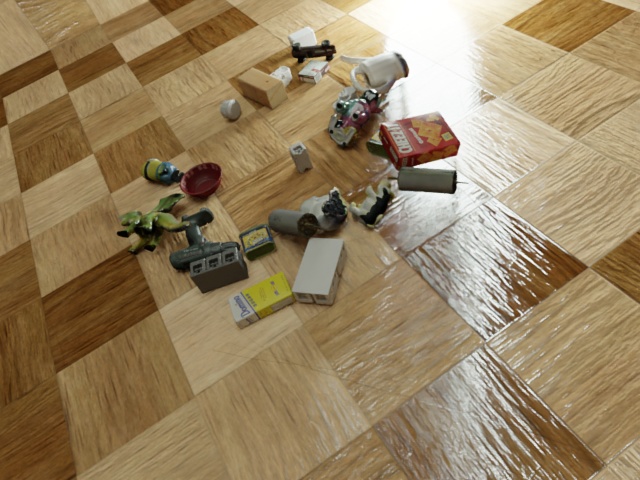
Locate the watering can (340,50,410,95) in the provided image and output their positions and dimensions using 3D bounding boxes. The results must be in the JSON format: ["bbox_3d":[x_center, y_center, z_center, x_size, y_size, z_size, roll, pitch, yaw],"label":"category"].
[{"bbox_3d":[0.215,-0.680,2.022,0.224,0.101,0.355,-22,47,-2],"label":"watering can"}]

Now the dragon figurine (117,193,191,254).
[{"bbox_3d":[-0.540,-0.082,1.731,0.408,0.120,0.249,-10,41,27],"label":"dragon figurine"}]

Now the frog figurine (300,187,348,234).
[{"bbox_3d":[0.005,-0.080,1.595,0.157,0.121,0.140,-27,44,48],"label":"frog figurine"}]
